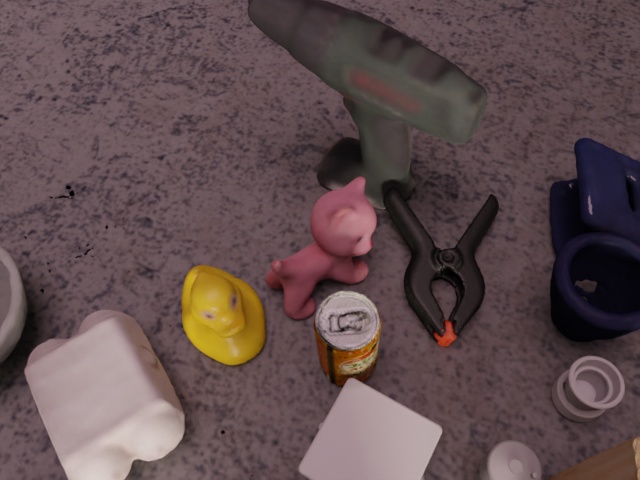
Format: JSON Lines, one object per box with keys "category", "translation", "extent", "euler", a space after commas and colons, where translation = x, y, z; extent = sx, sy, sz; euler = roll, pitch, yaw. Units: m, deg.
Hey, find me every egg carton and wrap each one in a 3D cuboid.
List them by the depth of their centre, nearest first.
{"category": "egg carton", "translation": [-0.188, 0.137, 0.504], "extent": [0.107, 0.069, 0.150], "euler": [-32, 64, -15]}

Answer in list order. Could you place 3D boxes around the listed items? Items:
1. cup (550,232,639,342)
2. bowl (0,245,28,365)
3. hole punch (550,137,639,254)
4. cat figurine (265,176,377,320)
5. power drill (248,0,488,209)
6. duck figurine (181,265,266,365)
{"category": "cup", "translation": [0.256, 0.046, 0.518], "extent": [0.118, 0.095, 0.091], "euler": [-31, 63, -14]}
{"category": "bowl", "translation": [-0.350, 0.081, 0.542], "extent": [0.167, 0.075, 0.167], "euler": [-1, 60, 2]}
{"category": "hole punch", "translation": [0.290, -0.039, 0.567], "extent": [0.101, 0.091, 0.108], "euler": [5, 61, 6]}
{"category": "cat figurine", "translation": [0.005, 0.002, 0.543], "extent": [0.128, 0.118, 0.067], "euler": [-35, 64, -16]}
{"category": "power drill", "translation": [0.041, -0.128, 0.563], "extent": [0.229, 0.208, 0.076], "euler": [22, 64, 15]}
{"category": "duck figurine", "translation": [-0.097, 0.059, 0.535], "extent": [0.077, 0.086, 0.104], "euler": [-31, 63, -14]}
